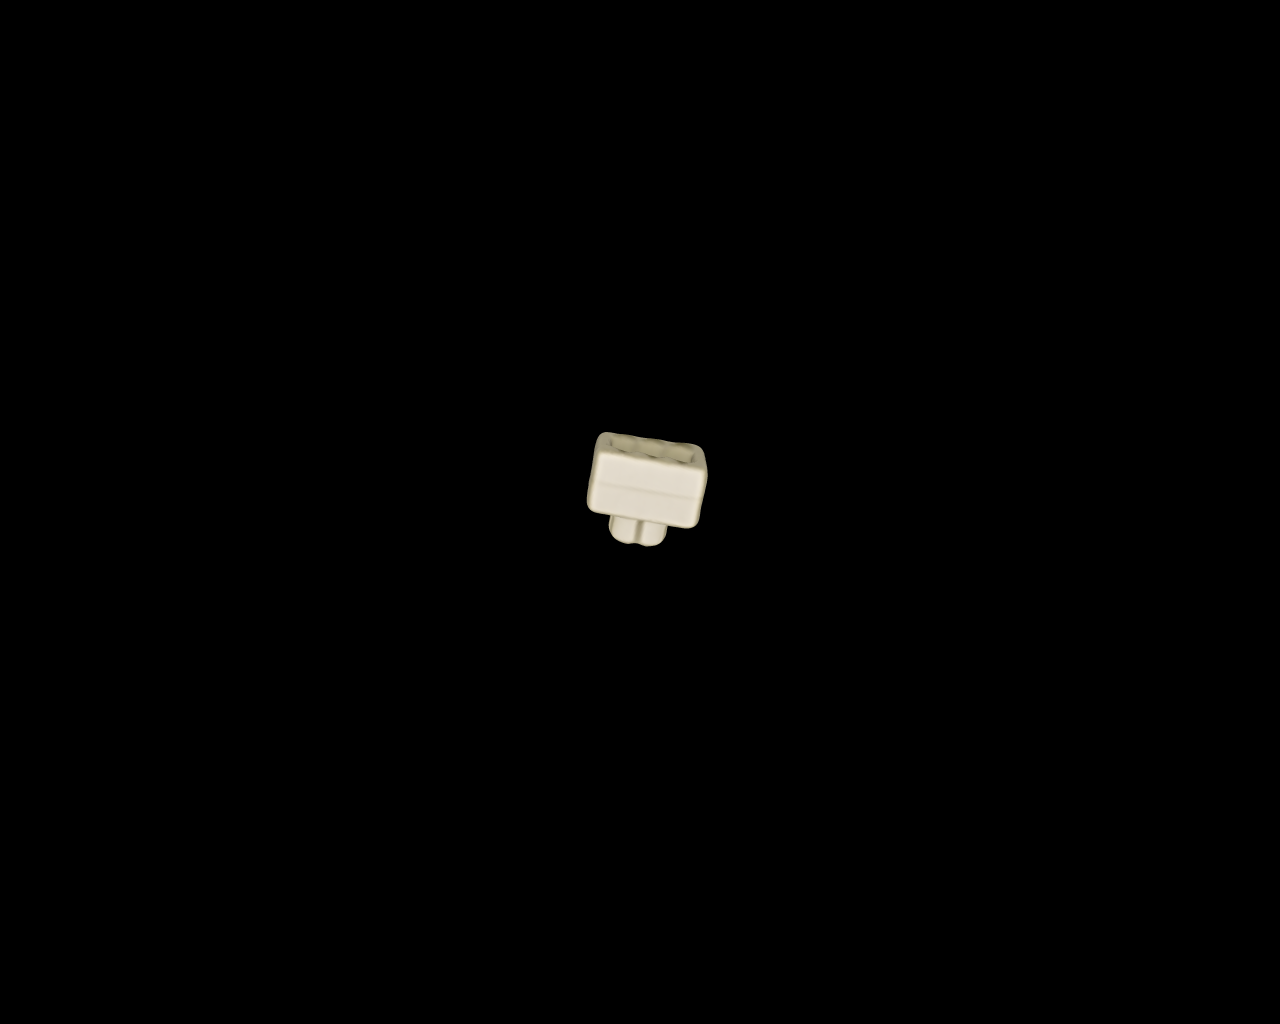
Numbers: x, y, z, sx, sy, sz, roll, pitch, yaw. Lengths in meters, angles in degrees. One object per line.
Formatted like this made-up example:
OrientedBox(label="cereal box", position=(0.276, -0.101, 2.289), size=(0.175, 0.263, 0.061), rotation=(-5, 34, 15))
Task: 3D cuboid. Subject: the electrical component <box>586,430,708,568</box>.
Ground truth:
OrientedBox(label="electrical component", position=(0.001, -0.003, 0.650), size=(0.066, 0.076, 0.047), rotation=(10, 20, -3))
